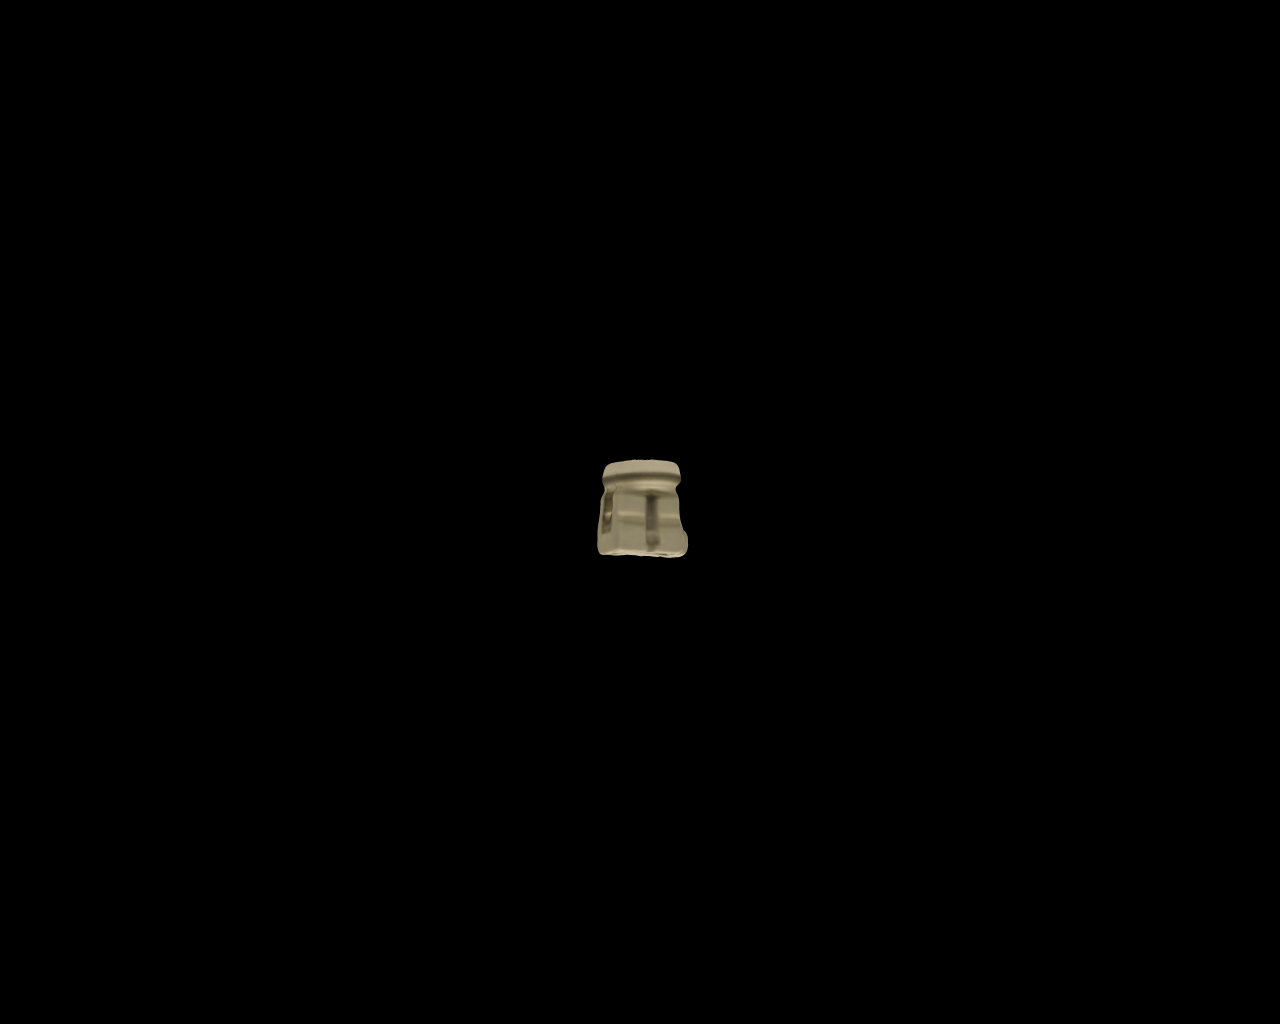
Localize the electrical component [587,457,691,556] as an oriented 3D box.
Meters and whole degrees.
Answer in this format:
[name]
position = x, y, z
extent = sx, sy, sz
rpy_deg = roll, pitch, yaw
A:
[electrical component]
position = 0.001, -0.003, 0.650
extent = 0.066, 0.055, 0.048
rpy_deg = 3, -7, -26
